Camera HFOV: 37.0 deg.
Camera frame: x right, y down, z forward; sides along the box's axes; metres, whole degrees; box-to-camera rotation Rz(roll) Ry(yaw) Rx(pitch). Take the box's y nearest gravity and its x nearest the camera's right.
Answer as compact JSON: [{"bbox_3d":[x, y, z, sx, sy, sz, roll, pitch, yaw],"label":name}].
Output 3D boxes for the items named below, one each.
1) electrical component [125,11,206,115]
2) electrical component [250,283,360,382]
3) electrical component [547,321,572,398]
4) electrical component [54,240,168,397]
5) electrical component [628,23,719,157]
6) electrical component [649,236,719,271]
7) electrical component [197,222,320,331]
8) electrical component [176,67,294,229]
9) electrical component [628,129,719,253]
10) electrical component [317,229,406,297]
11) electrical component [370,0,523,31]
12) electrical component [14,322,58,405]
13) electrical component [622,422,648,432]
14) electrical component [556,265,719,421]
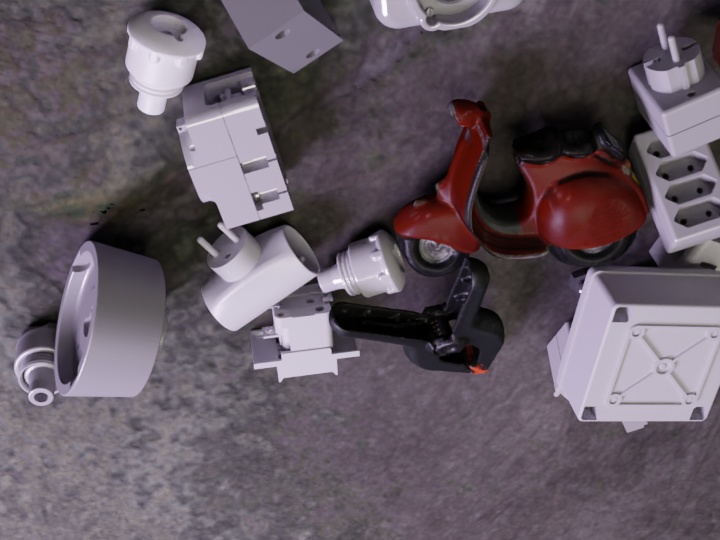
[{"bbox_3d":[-0.125,-0.126,0.669,0.048,0.048,0.062,8,132,-17],"label":"electrical component"},{"bbox_3d":[-0.044,0.046,0.821,0.081,0.042,0.063,-7,125,-7],"label":"electrical component"},{"bbox_3d":[0.188,0.086,0.896,0.066,0.047,0.076,9,141,-16],"label":"electrical component"},{"bbox_3d":[-0.169,0.038,0.750,0.060,0.108,0.108,11,125,-27],"label":"electrical component"},{"bbox_3d":[0.212,-0.129,0.720,0.047,0.065,0.076,-23,128,7],"label":"electrical component"},{"bbox_3d":[0.279,-0.006,0.840,0.089,0.050,0.055,15,123,-22],"label":"electrical component"},{"bbox_3d":[-0.083,-0.005,0.771,0.077,0.044,0.079,-34,126,15],"label":"electrical component"},{"bbox_3d":[-0.084,-0.078,0.710,0.056,0.050,0.089,-16,129,1],"label":"electrical component"},{"bbox_3d":[0.231,-0.057,0.782,0.047,0.083,0.075,-18,167,3],"label":"electrical component"},{"bbox_3d":[0.000,0.000,0.793,0.062,0.048,0.048,-17,129,13],"label":"electrical component"},{"bbox_3d":[0.051,-0.183,0.650,0.095,0.059,0.053,-10,129,-3],"label":"electrical component"},{"bbox_3d":[-0.232,0.072,0.789,0.043,0.062,0.043,-6,128,-7],"label":"electrical component"},{"bbox_3d":[0.247,0.105,0.924,0.055,0.048,0.066,-21,129,15],"label":"electrical component"},{"bbox_3d":[0.214,0.055,0.797,0.109,0.056,0.108,2,122,-13],"label":"electrical component"}]
